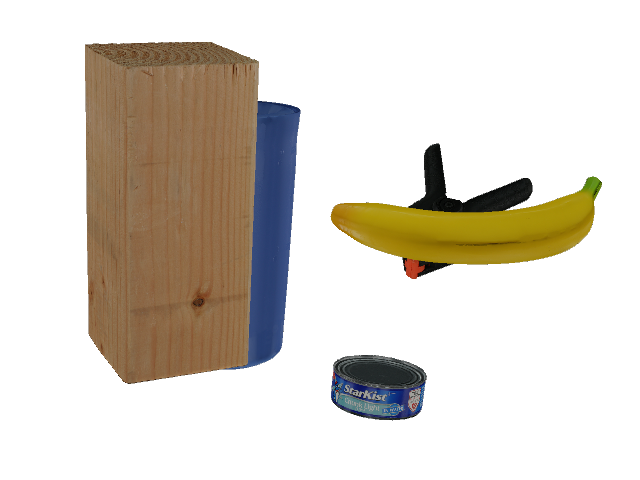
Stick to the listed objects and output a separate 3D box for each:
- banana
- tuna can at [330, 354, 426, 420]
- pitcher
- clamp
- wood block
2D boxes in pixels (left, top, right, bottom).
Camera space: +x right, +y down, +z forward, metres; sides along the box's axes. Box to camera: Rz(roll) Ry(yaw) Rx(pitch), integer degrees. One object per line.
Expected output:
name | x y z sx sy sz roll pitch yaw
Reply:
banana | 0.108 -0.009 0.750 0.197 0.037 0.069 -4 27 -1
tuna can | 0.052 0.134 0.973 0.086 0.034 0.086 6 11 -1
pitcher | -0.082 -0.012 1.002 0.149 0.243 0.145 -4 16 -20
clamp | 0.124 -0.033 1.087 0.120 0.039 0.171 28 53 30
wood block | -0.101 -0.022 0.707 0.090 0.206 0.090 -6 21 -27
